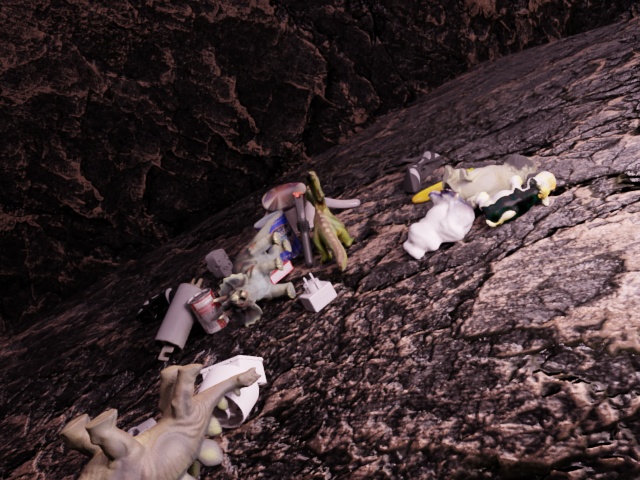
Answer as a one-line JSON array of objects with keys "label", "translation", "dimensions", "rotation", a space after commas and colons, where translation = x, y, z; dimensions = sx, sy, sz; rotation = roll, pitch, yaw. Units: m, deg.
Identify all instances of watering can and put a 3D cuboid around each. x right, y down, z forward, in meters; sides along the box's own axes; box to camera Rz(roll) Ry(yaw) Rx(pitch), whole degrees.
[{"label": "watering can", "translation": [-0.049, -0.114, 1.732], "dimensions": [0.347, 0.220, 0.106], "rotation": [-23, 54, 6]}]

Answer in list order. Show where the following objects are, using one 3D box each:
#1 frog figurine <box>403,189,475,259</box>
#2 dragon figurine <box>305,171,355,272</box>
[{"label": "frog figurine", "translation": [0.264, -0.023, 1.142], "dimensions": [0.138, 0.122, 0.160], "rotation": [19, 84, 59]}, {"label": "dragon figurine", "translation": [0.004, -0.072, 1.431], "dimensions": [0.122, 0.240, 0.414], "rotation": [-24, 13, -1]}]
